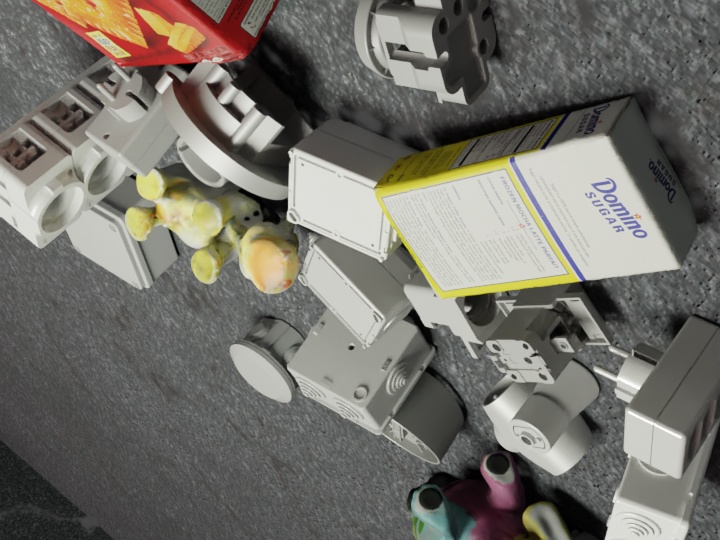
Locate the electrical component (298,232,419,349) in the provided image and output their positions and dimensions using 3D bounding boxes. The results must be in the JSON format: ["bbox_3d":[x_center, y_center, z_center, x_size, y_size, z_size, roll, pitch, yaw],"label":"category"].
[{"bbox_3d":[0.000,0.000,0.832,0.096,0.061,0.061,46,154,10],"label":"electrical component"}]

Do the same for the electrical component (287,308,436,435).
[{"bbox_3d":[0.000,0.074,0.891,0.100,0.099,0.048,25,161,31],"label":"electrical component"}]

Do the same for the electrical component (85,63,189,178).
[{"bbox_3d":[-0.172,-0.128,0.820,0.047,0.083,0.075,33,172,32],"label":"electrical component"}]

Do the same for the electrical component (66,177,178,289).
[{"bbox_3d":[-0.250,-0.049,1.091,0.109,0.056,0.108,28,150,26],"label":"electrical component"}]

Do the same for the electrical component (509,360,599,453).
[{"bbox_3d":[0.138,0.100,0.778,0.044,0.065,0.044,32,151,20],"label":"electrical component"}]

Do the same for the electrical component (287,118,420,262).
[{"bbox_3d":[0.006,-0.055,0.734,0.096,0.061,0.061,24,134,22],"label":"electrical component"}]

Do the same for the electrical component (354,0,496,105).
[{"bbox_3d":[0.035,-0.132,0.594,0.057,0.058,0.078,17,143,36],"label":"electrical component"}]

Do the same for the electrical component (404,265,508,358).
[{"bbox_3d":[0.070,0.019,0.780,0.064,0.042,0.081,8,136,51],"label":"electrical component"}]

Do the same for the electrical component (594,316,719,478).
[{"bbox_3d":[0.181,0.069,0.656,0.076,0.083,0.047,26,148,30],"label":"electrical component"}]

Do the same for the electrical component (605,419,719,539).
[{"bbox_3d":[0.202,0.147,0.726,0.048,0.099,0.099,18,145,18],"label":"electrical component"}]

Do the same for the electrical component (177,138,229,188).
[{"bbox_3d":[-0.110,-0.098,0.846,0.055,0.047,0.055,32,151,20],"label":"electrical component"}]

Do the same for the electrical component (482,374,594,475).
[{"bbox_3d":[0.130,0.120,0.840,0.077,0.044,0.079,44,153,-2],"label":"electrical component"}]

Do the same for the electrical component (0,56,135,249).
[{"bbox_3d":[-0.232,-0.098,0.894,0.062,0.150,0.089,37,152,14],"label":"electrical component"}]

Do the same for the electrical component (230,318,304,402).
[{"bbox_3d":[-0.087,0.090,1.080,0.080,0.051,0.080,32,151,20],"label":"electrical component"}]

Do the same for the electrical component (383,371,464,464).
[{"bbox_3d":[0.040,0.128,0.950,0.099,0.064,0.099,32,151,20],"label":"electrical component"}]

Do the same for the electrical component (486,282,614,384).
[{"bbox_3d":[0.122,0.042,0.718,0.042,0.064,0.081,54,151,-19],"label":"electrical component"}]
